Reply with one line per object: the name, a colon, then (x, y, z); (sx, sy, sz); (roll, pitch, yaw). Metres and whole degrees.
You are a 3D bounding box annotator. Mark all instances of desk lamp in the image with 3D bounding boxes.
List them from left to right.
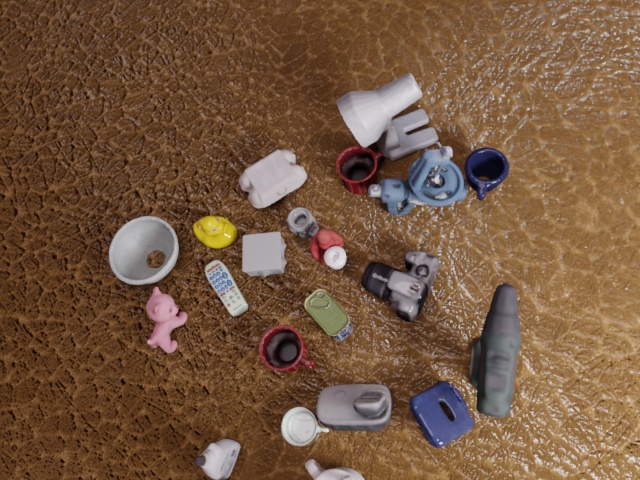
desk lamp: (0.151, -0.272, 1.271); (0.203, 0.214, 0.118); (-23, 67, 2)

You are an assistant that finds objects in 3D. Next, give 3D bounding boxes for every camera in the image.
camera: (0.165, 0.080, 1.200); (0.136, 0.101, 0.143); (23, 76, 17)

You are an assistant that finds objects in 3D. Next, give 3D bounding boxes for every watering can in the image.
watering can: (0.036, 0.469, 1.030); (0.172, 0.194, 0.101); (22, 75, 17)

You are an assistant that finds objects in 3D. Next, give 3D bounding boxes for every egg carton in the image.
egg carton: (-0.110, -0.143, 1.350); (0.150, 0.069, 0.107); (-33, 68, -3)

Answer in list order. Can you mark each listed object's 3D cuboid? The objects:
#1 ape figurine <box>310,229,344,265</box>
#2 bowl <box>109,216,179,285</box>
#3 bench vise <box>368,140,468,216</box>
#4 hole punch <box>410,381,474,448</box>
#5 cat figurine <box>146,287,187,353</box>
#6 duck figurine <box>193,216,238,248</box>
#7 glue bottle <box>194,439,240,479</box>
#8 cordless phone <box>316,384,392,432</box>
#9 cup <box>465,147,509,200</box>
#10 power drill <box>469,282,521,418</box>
ape figurine: (0.012, 0.005, 1.261); (0.077, 0.092, 0.076); (-12, 68, 6)
bowl: (-0.399, 0.033, 1.335); (0.167, 0.075, 0.167); (-3, 70, 9)
bench vise: (0.210, -0.118, 1.200); (0.207, 0.220, 0.121); (-25, 67, 1)
hole punch: (0.233, 0.332, 1.100); (0.101, 0.091, 0.108); (-32, 68, -2)
cat figurine: (-0.348, 0.173, 1.251); (0.067, 0.118, 0.128); (10, 72, 14)
duck figurine: (-0.250, -0.028, 1.324); (0.104, 0.086, 0.077); (11, 72, 14)
glue bottle: (-0.204, 0.423, 1.103); (0.037, 0.173, 0.078); (18, 74, 17)
cordless phone: (0.060, 0.313, 1.088); (0.147, 0.185, 0.094); (-6, 69, 8)
cup: (0.357, -0.129, 1.245); (0.091, 0.095, 0.118); (10, 72, 14)
power drill: (0.325, 0.213, 1.064); (0.075, 0.209, 0.230); (6, 71, 13)
